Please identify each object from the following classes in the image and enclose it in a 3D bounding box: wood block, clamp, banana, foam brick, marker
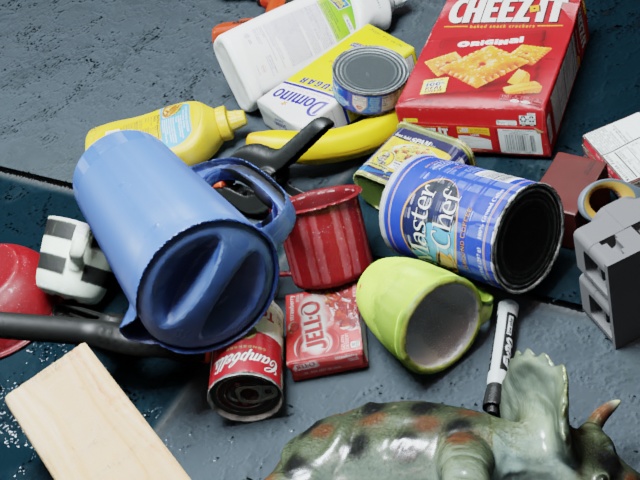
[{"bbox_3d":[-0.179,0.194,0.918,0.090,0.091,0.206,-35,45,-15],"label":"wood block"},{"bbox_3d":[-0.042,-0.056,1.141,0.172,0.120,0.039,-11,0,38],"label":"clamp"},{"bbox_3d":[0.019,-0.116,1.186,0.197,0.037,0.070,-19,51,-16],"label":"banana"},{"bbox_3d":[0.240,-0.037,1.026,0.053,0.051,0.078,18,54,32],"label":"foam brick"},{"bbox_3d":[0.158,0.103,0.935,0.020,0.020,0.121,0,46,20],"label":"marker"},{"bbox_3d":[-0.208,0.089,1.025,0.210,0.164,0.036,8,93,19],"label":"clamp"}]

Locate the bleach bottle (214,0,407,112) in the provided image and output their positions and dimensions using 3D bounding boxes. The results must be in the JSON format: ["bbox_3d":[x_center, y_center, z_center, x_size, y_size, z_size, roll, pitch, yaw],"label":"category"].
[{"bbox_3d":[0.000,-0.253,1.322,0.250,0.102,0.068,-26,4,-17],"label":"bleach bottle"}]

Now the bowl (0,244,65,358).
[{"bbox_3d":[-0.358,0.055,1.156,0.162,0.055,0.162,-11,44,10],"label":"bowl"}]

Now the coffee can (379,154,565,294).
[{"bbox_3d":[0.139,-0.017,0.992,0.141,0.102,0.102,20,55,45],"label":"coffee can"}]

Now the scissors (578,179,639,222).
[{"bbox_3d":[0.318,-0.048,0.998,0.201,0.016,0.096,-41,91,-19],"label":"scissors"}]

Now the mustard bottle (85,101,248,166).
[{"bbox_3d":[-0.179,-0.119,1.264,0.191,0.058,0.096,-16,42,5],"label":"mustard bottle"}]

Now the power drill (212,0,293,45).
[{"bbox_3d":[-0.081,-0.316,1.431,0.185,0.057,0.187,0,46,20],"label":"power drill"}]

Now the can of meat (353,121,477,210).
[{"bbox_3d":[0.098,-0.068,1.108,0.102,0.057,0.083,24,60,38],"label":"can of meat"}]

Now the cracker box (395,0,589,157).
[{"bbox_3d":[0.195,-0.188,1.184,0.164,0.072,0.213,5,47,25],"label":"cracker box"}]

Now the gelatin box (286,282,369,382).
[{"bbox_3d":[0.006,0.085,1.004,0.073,0.030,0.089,-12,43,10],"label":"gelatin box"}]

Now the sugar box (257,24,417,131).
[{"bbox_3d":[0.022,-0.182,1.263,0.176,0.048,0.093,-36,45,-18],"label":"sugar box"}]

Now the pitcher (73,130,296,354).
[{"bbox_3d":[-0.137,-0.017,0.997,0.149,0.145,0.243,2,26,-32],"label":"pitcher"}]

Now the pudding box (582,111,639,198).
[{"bbox_3d":[0.330,-0.088,1.054,0.113,0.039,0.090,-24,44,-1],"label":"pudding box"}]

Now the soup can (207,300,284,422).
[{"bbox_3d":[-0.067,0.107,0.982,0.068,0.068,0.102,-11,42,10],"label":"soup can"}]

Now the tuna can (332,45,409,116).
[{"bbox_3d":[0.056,-0.178,1.191,0.086,0.034,0.086,0,49,0],"label":"tuna can"}]

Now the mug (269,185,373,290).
[{"bbox_3d":[-0.007,0.001,1.036,0.117,0.081,0.093,-15,13,-6],"label":"mug"}]
